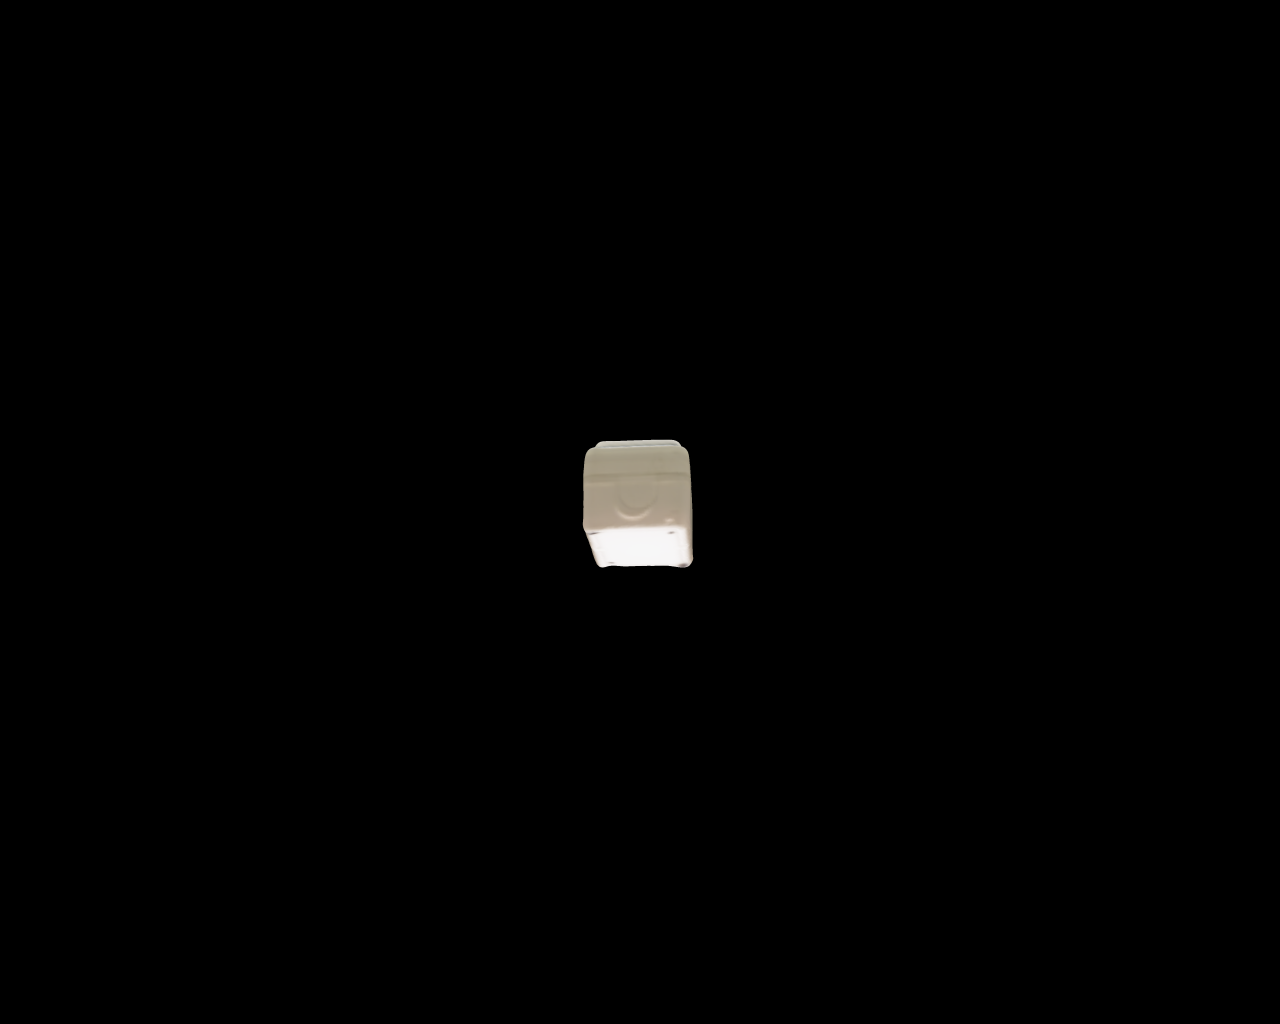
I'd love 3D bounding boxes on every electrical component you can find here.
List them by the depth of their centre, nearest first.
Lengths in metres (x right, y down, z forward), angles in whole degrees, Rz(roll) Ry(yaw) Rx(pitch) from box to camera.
[{"bbox_3d":[0.001,-0.003,0.650,0.062,0.061,0.096,-1,-19,3],"label":"electrical component"}]
